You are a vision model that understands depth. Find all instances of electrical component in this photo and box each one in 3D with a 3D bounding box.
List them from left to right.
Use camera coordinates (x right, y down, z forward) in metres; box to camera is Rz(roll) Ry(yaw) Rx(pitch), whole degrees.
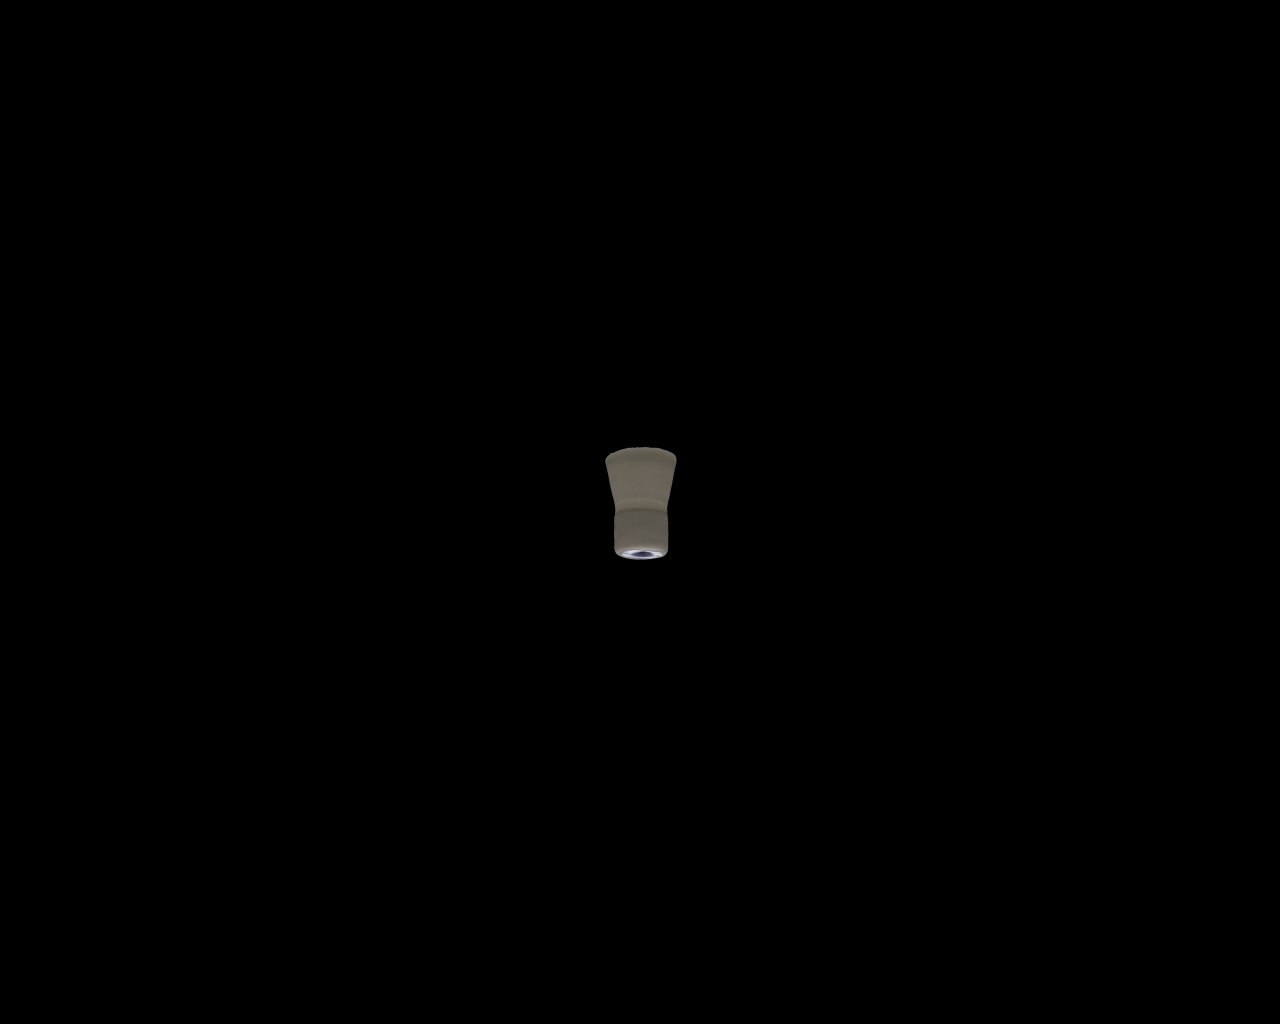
[{"bbox_3d":[0.001,-0.003,0.650,0.044,0.065,0.044,0,-15,0],"label":"electrical component"}]
